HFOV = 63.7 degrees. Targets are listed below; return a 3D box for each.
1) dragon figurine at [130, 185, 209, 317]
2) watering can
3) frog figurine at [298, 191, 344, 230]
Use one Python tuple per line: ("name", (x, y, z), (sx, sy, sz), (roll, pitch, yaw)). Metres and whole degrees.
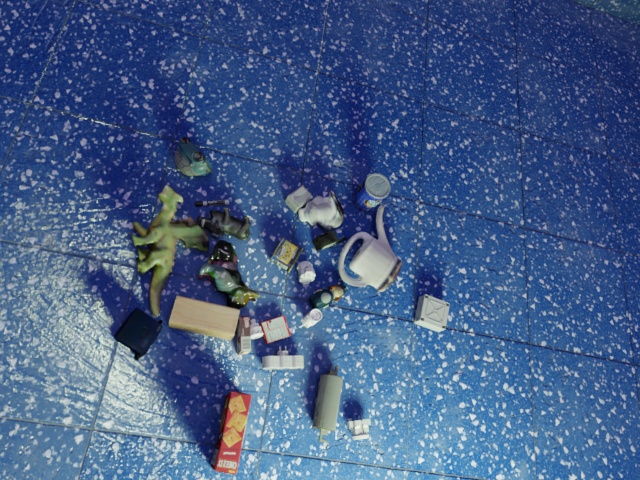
("dragon figurine", (-0.485, 0.023, 1.702), (0.244, 0.122, 0.410), (-14, 91, -17))
("watering can", (0.213, 0.045, 1.922), (0.224, 0.102, 0.353), (39, 64, -1))
("frog figurine", (0.006, -0.097, 1.935), (0.159, 0.123, 0.138), (-25, 86, 12))
